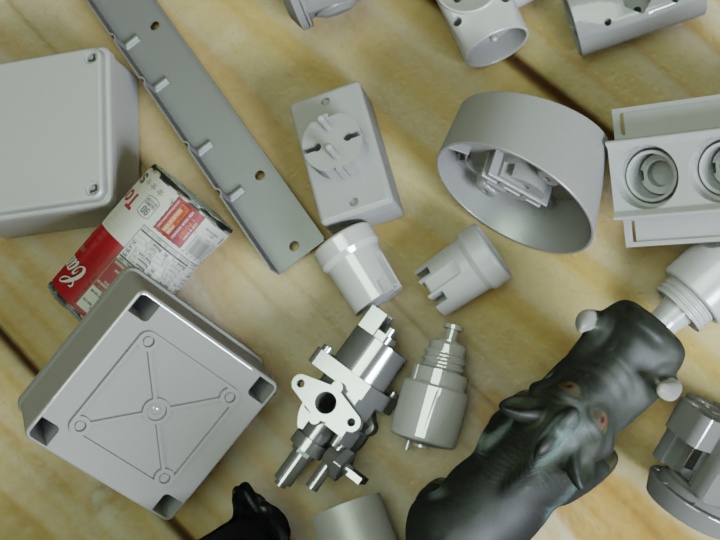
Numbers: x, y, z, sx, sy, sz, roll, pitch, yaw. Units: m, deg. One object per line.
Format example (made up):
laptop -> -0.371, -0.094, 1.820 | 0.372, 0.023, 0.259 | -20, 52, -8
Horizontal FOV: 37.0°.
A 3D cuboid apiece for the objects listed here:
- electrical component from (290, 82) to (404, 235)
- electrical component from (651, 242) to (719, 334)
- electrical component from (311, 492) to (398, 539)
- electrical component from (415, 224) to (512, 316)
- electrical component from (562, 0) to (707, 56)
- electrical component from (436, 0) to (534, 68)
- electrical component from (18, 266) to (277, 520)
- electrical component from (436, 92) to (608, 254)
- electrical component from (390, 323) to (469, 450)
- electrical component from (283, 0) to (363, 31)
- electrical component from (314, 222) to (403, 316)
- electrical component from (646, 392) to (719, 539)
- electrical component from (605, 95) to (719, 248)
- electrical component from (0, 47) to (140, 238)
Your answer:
electrical component -> -0.013, -0.073, 0.660 | 0.047, 0.076, 0.083 | -18, 75, 9
electrical component -> 0.189, 0.014, 0.609 | 0.062, 0.043, 0.043 | -43, 72, 3
electrical component -> 0.006, 0.174, 0.621 | 0.043, 0.043, 0.081 | -23, 74, 8
electrical component -> 0.061, 0.001, 0.646 | 0.046, 0.040, 0.040 | -35, 73, 11
electrical component -> 0.161, -0.179, 0.656 | 0.077, 0.043, 0.079 | -18, 74, 10
electrical component -> 0.087, -0.179, 0.673 | 0.079, 0.044, 0.077 | -25, 74, 8
electrical component -> -0.126, 0.073, 0.639 | 0.109, 0.056, 0.108 | 39, 90, -26
electrical component -> 0.094, -0.058, 0.621 | 0.099, 0.099, 0.064 | 15, 76, 16
electrical component -> 0.045, 0.070, 0.634 | 0.040, 0.040, 0.078 | 14, 82, 16
electrical component -> -0.031, -0.199, 0.689 | 0.051, 0.080, 0.080 | -20, 75, 4
electrical component -> 0.000, 0.000, 0.661 | 0.040, 0.040, 0.046 | -33, 78, 5
electrical component -> 0.191, 0.106, 0.577 | 0.057, 0.078, 0.058 | -64, 29, 12
electrical component -> 0.206, -0.057, 0.588 | 0.121, 0.063, 0.078 | -4, 97, 34
electrical component -> -0.207, -0.084, 0.720 | 0.109, 0.056, 0.108 | -7, 77, 12
